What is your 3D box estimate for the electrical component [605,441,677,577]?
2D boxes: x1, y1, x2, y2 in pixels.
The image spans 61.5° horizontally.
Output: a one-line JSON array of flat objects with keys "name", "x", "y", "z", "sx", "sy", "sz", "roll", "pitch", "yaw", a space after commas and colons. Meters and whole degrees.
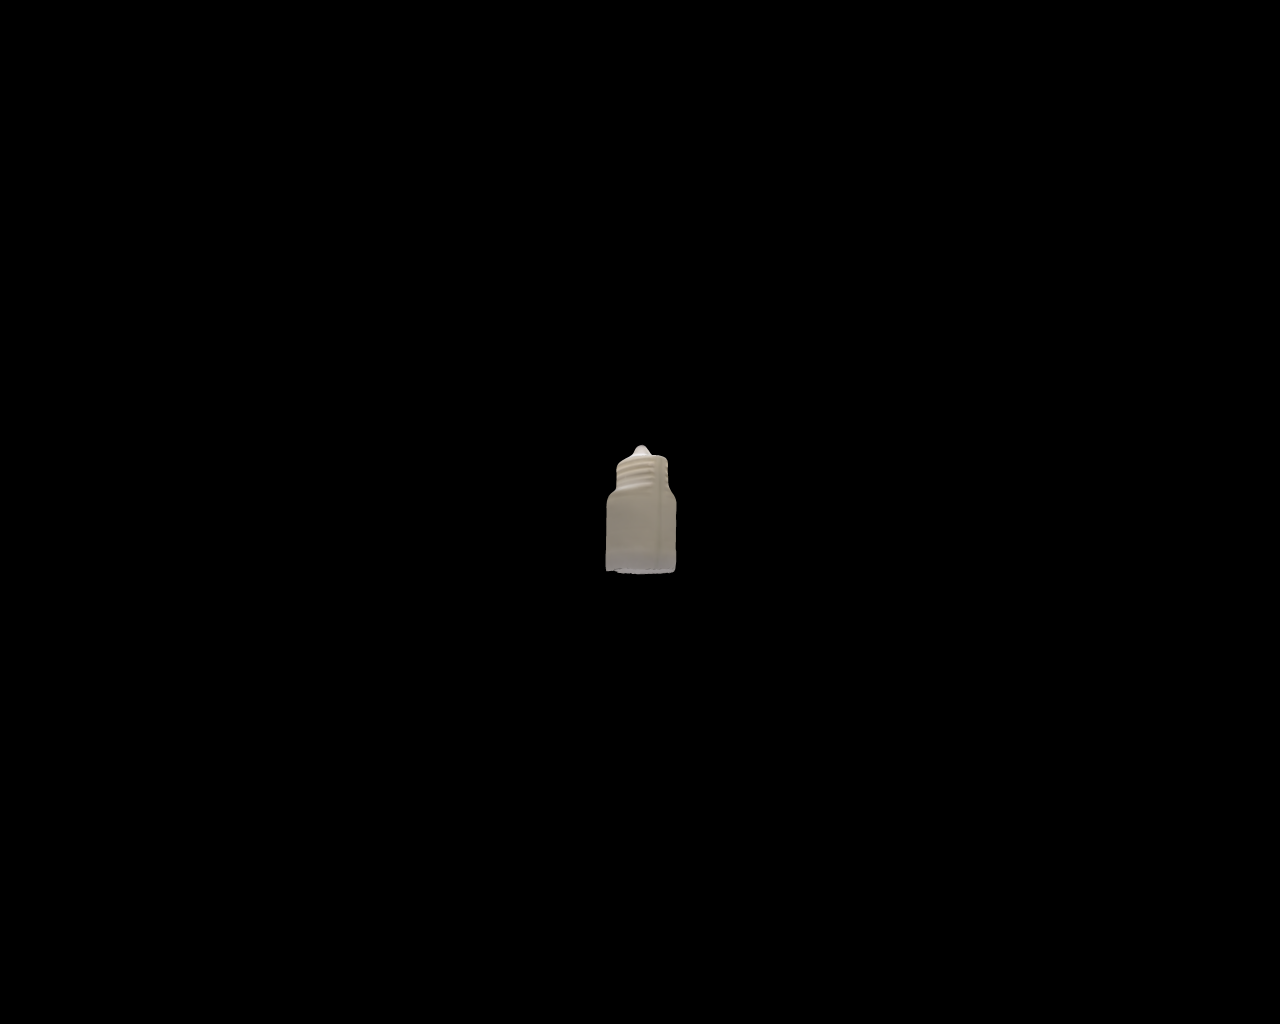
[{"name": "electrical component", "x": 0.001, "y": -0.003, "z": 0.650, "sx": 0.043, "sy": 0.081, "sz": 0.043, "roll": 0, "pitch": -9, "yaw": 0}]
